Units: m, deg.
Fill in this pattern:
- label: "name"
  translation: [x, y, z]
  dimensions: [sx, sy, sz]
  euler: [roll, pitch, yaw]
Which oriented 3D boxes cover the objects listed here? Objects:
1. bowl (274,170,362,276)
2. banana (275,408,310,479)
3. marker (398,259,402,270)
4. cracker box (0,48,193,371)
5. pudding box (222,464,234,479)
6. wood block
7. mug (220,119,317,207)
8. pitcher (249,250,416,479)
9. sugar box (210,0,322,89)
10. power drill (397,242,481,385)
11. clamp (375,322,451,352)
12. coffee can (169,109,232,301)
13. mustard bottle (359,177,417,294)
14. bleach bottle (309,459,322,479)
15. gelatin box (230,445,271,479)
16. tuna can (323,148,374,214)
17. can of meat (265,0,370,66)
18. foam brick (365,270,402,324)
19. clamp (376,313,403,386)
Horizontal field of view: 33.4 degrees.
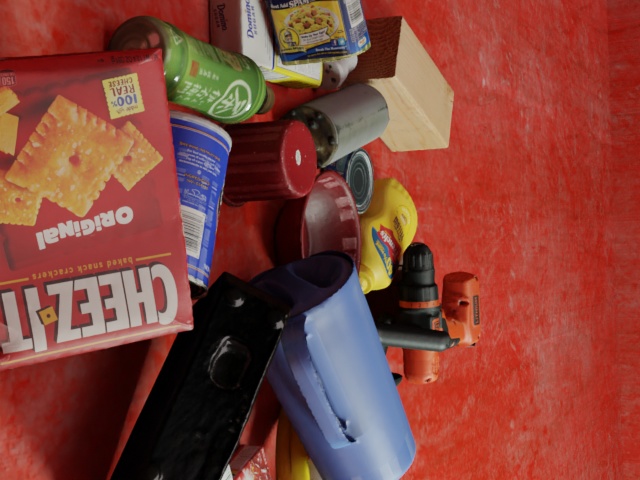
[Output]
- label: "bowl"
  translation: [-0.008, 0.002, 1.227]
  dimensions: [0.161, 0.055, 0.162]
  euler: [10, 79, -63]
- label: "banana"
  translation: [-0.025, 0.240, 1.163]
  dimensions: [0.069, 0.037, 0.198]
  euler: [56, 25, -56]
- label: "marker"
  translation: [0.110, 0.079, 1.501]
  dimensions: [0.020, 0.020, 0.121]
  euler: [46, 48, -53]
- label: "cracker box"
  translation: [-0.186, -0.026, 0.772]
  dimensions: [0.163, 0.072, 0.214]
  euler: [-10, 98, -31]
- label: "pudding box"
  translation: [-0.115, 0.252, 1.010]
  dimensions: [0.089, 0.039, 0.113]
  euler: [-44, 128, -57]
- label: "wood block"
  translation: [0.101, -0.204, 1.428]
  dimensions: [0.205, 0.090, 0.091]
  euler: [39, 53, -57]
- label: "mug"
  translation: [-0.051, -0.088, 1.117]
  dimensions: [0.117, 0.082, 0.093]
  euler: [-55, 135, -50]
- label: "pitcher"
  translation: [0.012, 0.147, 1.095]
  dimensions: [0.149, 0.145, 0.243]
  euler: [-39, 117, -33]
- label: "sugar box"
  translation: [-0.056, -0.224, 1.162]
  dimensions: [0.176, 0.048, 0.093]
  euler: [5, 84, -60]
- label: "power drill"
  translation: [0.159, 0.089, 1.437]
  dimensions: [0.187, 0.057, 0.184]
  euler: [-9, 100, -60]
- label: "clamp"
  translation: [0.028, 0.100, 1.250]
  dimensions: [0.209, 0.165, 0.036]
  euler: [0, 104, -41]
- label: "coffee can"
  translation: [-0.136, -0.028, 0.917]
  dimensions: [0.102, 0.103, 0.140]
  euler: [37, 56, -57]
- label: "mustard bottle"
  translation: [0.071, 0.008, 1.383]
  dimensions: [0.096, 0.058, 0.191]
  euler: [66, 34, -29]
- label: "bleach bottle"
  translation: [-0.009, 0.349, 1.192]
  dimensions: [0.102, 0.068, 0.250]
  euler: [61, 34, -48]
- label: "gelatin box"
  translation: [-0.076, 0.267, 1.096]
  dimensions: [0.073, 0.030, 0.089]
  euler: [-43, 125, -57]
- label: "tuna can"
  translation: [0.037, -0.075, 1.343]
  dimensions: [0.086, 0.034, 0.086]
  euler: [-7, 98, -63]
- label: "can of meat"
  translation: [-0.003, -0.231, 1.106]
  dimensions: [0.057, 0.102, 0.084]
  euler: [-49, 131, -51]
- label: "foam brick"
  translation: [0.096, 0.086, 1.434]
  dimensions: [0.051, 0.053, 0.078]
  euler: [-43, 126, -57]
- label: "clamp"
  translation: [0.066, 0.191, 1.379]
  dimensions: [0.171, 0.039, 0.120]
  euler: [-57, 140, -36]
